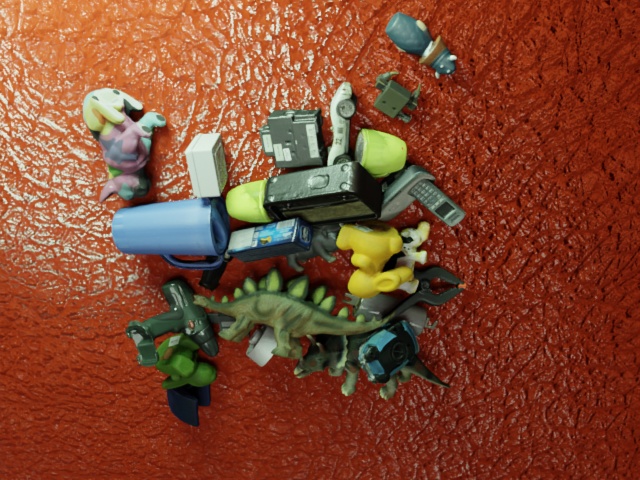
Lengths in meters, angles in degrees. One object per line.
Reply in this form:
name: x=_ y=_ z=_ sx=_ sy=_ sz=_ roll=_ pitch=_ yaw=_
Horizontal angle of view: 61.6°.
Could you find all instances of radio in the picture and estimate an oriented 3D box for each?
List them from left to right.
radio: x=0.003 y=-0.089 z=1.117 sx=0.230 sy=0.073 sz=0.131 roll=-8 pitch=154 yaw=27

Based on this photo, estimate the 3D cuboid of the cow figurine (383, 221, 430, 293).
cow figurine: x=0.192 y=0.032 z=1.219 sx=0.098 sy=0.068 sz=0.167 roll=15 pitch=89 yaw=5

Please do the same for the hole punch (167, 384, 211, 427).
hole punch: x=-0.372 y=0.446 z=1.494 sx=0.116 sy=0.092 sz=0.142 roll=6 pitch=123 yaw=5

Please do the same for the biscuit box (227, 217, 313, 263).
biscuit box: x=-0.112 y=0.002 z=1.194 sx=0.203 sy=0.059 sz=0.062 roll=-10 pitch=152 yaw=35

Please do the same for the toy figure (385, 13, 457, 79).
toy figure: x=0.198 y=-0.369 z=1.018 sx=0.154 sy=0.064 sz=0.058 roll=29 pitch=80 yaw=-17

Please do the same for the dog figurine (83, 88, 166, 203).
dog figurine: x=-0.433 y=-0.185 z=1.138 sx=0.191 sy=0.108 sz=0.219 roll=30 pitch=119 yaw=-13

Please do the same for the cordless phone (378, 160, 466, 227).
cordless phone: x=0.213 y=-0.071 z=1.171 sx=0.184 sy=0.089 sz=0.146 roll=37 pitch=115 yaw=-20

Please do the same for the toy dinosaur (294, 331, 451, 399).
toy dinosaur: x=0.137 y=0.293 z=1.363 sx=0.405 sy=0.131 sz=0.192 roll=0 pitch=120 yaw=-3

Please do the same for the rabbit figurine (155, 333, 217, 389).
rabbit figurine: x=-0.355 y=0.343 z=1.422 sx=0.159 sy=0.121 sz=0.170 roll=-25 pitch=129 yaw=21

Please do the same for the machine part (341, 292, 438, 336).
machine part: x=0.170 y=0.176 z=1.311 sx=0.243 sy=0.079 sz=0.079 roll=18 pitch=119 yaw=-7

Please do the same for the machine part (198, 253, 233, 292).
machine part: x=-0.256 y=0.060 z=1.300 sx=0.084 sy=0.039 sz=0.138 roll=13 pitch=117 yaw=-12

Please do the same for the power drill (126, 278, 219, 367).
power drill: x=-0.349 y=0.222 z=1.296 sx=0.086 sy=0.207 sz=0.231 roll=-12 pitch=102 yaw=40

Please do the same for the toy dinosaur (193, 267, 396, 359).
toy dinosaur: x=-0.070 y=0.175 z=1.254 sx=0.472 sy=0.105 sz=0.198 roll=13 pitch=82 yaw=7

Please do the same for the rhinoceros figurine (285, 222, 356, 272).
rhinoceros figurine: x=-0.003 y=-0.004 z=1.232 sx=0.190 sy=0.073 sz=0.112 roll=-24 pitch=104 yaw=18

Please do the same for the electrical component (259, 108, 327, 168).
electrical component: x=-0.057 y=-0.211 z=1.117 sx=0.134 sy=0.058 sz=0.114 roll=1 pitch=118 yaw=14

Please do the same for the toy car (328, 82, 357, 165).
toy car: x=0.044 y=-0.220 z=1.101 sx=0.056 sy=0.073 sz=0.201 roll=4 pitch=119 yaw=4

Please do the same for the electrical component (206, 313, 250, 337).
electrical component: x=-0.238 y=0.208 z=1.374 sx=0.119 sy=0.048 sz=0.074 roll=1 pitch=119 yaw=1

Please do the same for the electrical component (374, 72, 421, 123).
electrical component: x=0.153 y=-0.289 z=1.076 sx=0.102 sy=0.045 sz=0.078 roll=25 pitch=146 yaw=-7

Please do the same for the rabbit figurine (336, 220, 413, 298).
rabbit figurine: x=0.119 y=0.053 z=1.169 sx=0.163 sy=0.122 sz=0.173 roll=23 pitch=113 yaw=24

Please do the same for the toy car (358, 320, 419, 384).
toy car: x=0.147 y=0.260 z=1.256 sx=0.103 sy=0.162 sz=0.109 roll=-8 pitch=113 yaw=59
